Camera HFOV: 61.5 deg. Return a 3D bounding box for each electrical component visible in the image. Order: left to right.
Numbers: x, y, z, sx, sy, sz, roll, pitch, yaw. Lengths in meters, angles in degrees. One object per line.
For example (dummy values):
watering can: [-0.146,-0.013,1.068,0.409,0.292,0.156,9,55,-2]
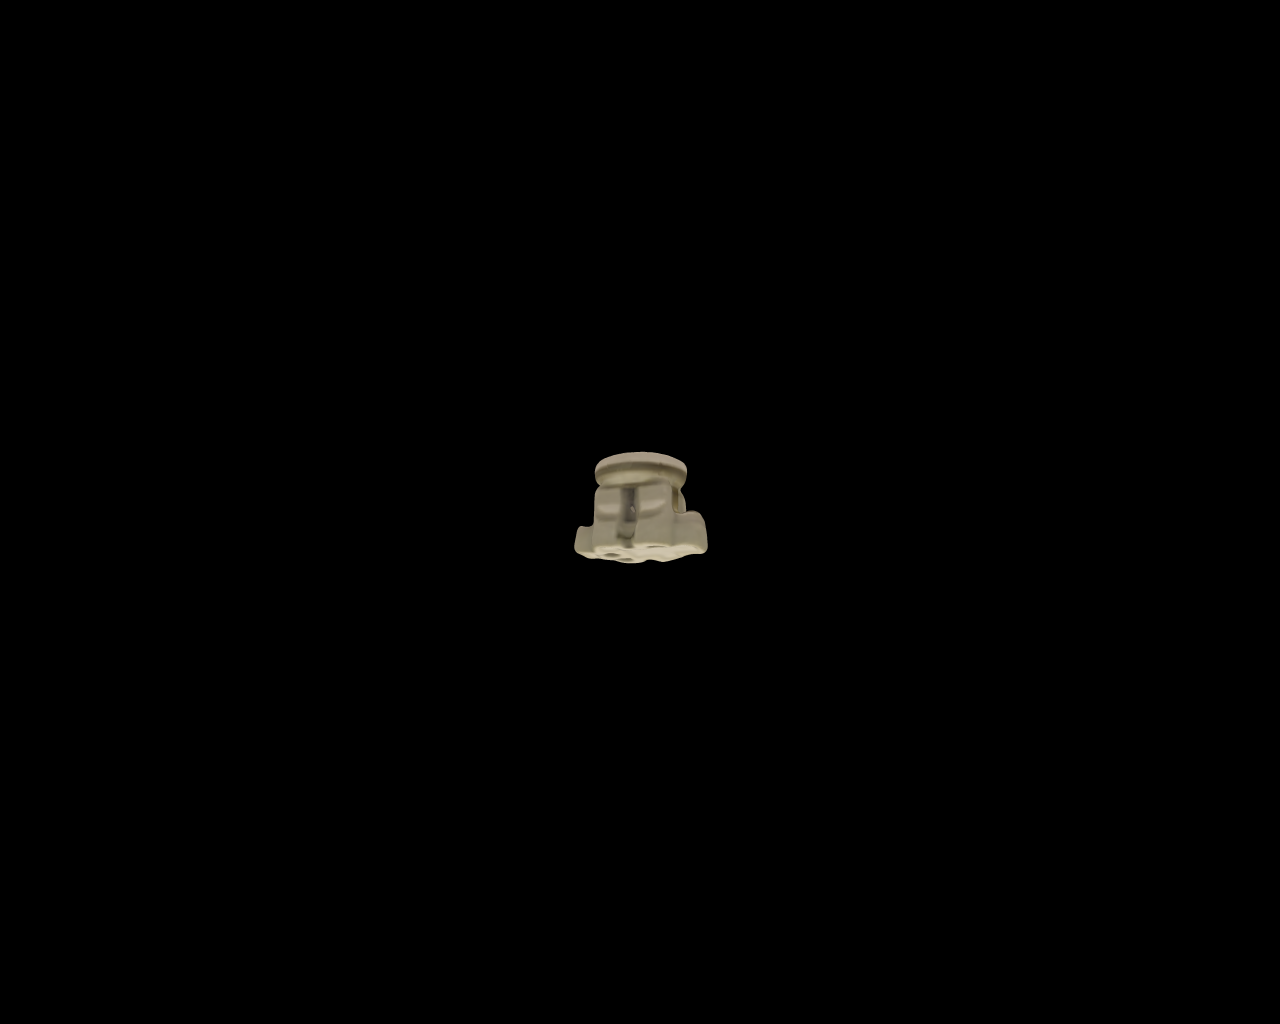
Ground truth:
electrical component: [0.001,-0.003,0.650,0.078,0.057,0.058,-5,-15,18]
